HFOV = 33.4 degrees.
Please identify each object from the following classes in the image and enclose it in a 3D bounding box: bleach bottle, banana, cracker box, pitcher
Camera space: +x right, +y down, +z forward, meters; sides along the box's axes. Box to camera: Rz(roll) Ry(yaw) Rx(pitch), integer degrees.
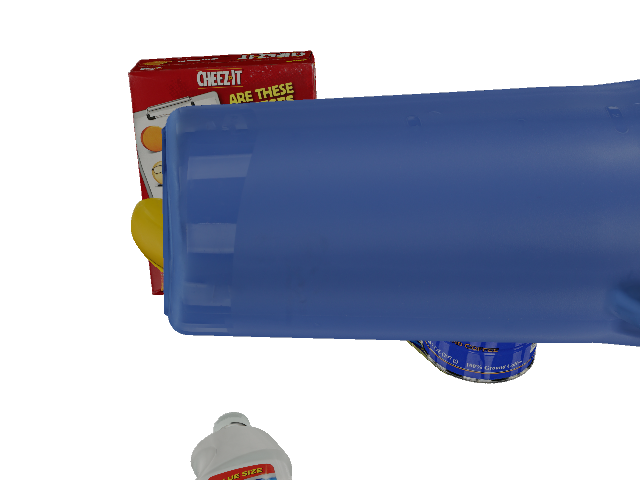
[{"bbox_3d":[-0.062,0.212,0.754,0.102,0.068,0.251,-6,30,-6],"label":"bleach bottle"},{"bbox_3d":[-0.073,0.006,0.686,0.069,0.037,0.198,-16,29,-30],"label":"banana"},{"bbox_3d":[-0.081,-0.061,0.985,0.164,0.214,0.072,-3,21,0],"label":"cracker box"},{"bbox_3d":[0.044,-0.018,0.526,0.242,0.145,0.149,-1,-6,-8],"label":"pitcher"}]

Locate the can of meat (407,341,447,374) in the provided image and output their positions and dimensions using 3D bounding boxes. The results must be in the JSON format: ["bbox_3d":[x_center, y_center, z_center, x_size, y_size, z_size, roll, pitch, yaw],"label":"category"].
[{"bbox_3d":[0.145,0.095,1.230,0.057,0.084,0.102,-18,40,-31],"label":"can of meat"}]

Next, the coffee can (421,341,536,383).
[{"bbox_3d":[0.144,0.036,0.913,0.103,0.140,0.103,2,33,-2],"label":"coffee can"}]
